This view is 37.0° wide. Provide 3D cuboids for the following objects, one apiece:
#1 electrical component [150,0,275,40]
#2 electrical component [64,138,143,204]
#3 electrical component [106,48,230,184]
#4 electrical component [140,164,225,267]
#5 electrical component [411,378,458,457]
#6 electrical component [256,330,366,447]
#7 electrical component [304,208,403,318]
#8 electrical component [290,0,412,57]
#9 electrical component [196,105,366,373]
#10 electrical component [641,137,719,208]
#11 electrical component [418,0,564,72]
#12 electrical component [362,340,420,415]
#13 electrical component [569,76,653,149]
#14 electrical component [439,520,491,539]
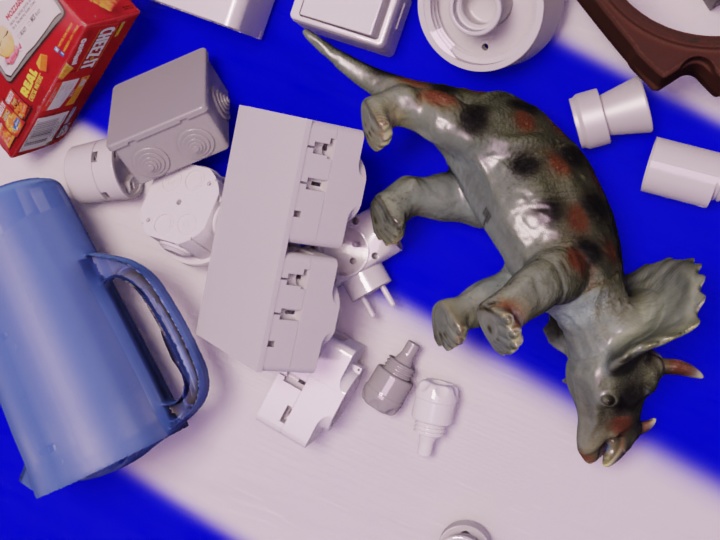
[{"bbox_3d":[-0.129,-0.236,0.877,0.113,0.078,0.057,22,99,10],"label":"electrical component"},{"bbox_3d":[-0.218,-0.084,0.912,0.047,0.055,0.055,-8,90,16],"label":"electrical component"},{"bbox_3d":[-0.154,-0.125,0.879,0.100,0.099,0.048,-21,132,11],"label":"electrical component"},{"bbox_3d":[-0.136,-0.047,0.887,0.080,0.051,0.080,-8,68,21],"label":"electrical component"},{"bbox_3d":[0.058,0.120,0.870,0.035,0.035,0.061,13,97,11],"label":"electrical component"},{"bbox_3d":[-0.036,0.094,0.881,0.056,0.050,0.089,29,97,9],"label":"electrical component"},{"bbox_3d":[0.000,0.000,0.874,0.077,0.044,0.079,-30,85,11],"label":"electrical component"},{"bbox_3d":[-0.012,-0.217,0.862,0.096,0.061,0.061,20,95,10],"label":"electrical component"},{"bbox_3d":[-0.060,-0.025,0.827,0.105,0.060,0.186,22,103,54],"label":"electrical component"},{"bbox_3d":[0.260,-0.070,0.819,0.081,0.043,0.043,16,95,10],"label":"electrical component"},{"bbox_3d":[0.096,-0.204,0.822,0.108,0.060,0.108,9,113,21],"label":"electrical component"},{"bbox_3d":[0.029,0.086,0.876,0.035,0.035,0.061,31,95,9],"label":"electrical component"},{"bbox_3d":[0.194,-0.121,0.831,0.055,0.045,0.045,-15,89,12],"label":"electrical component"},{"bbox_3d":[0.082,0.227,0.858,0.045,0.055,0.045,0,92,12],"label":"electrical component"}]
